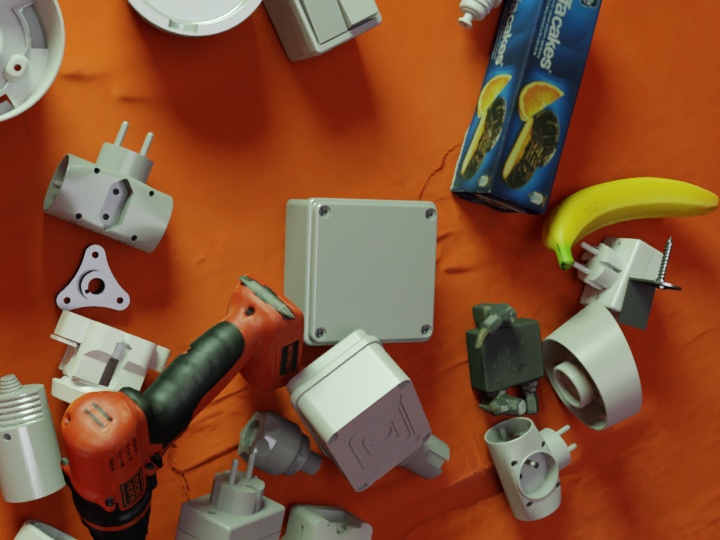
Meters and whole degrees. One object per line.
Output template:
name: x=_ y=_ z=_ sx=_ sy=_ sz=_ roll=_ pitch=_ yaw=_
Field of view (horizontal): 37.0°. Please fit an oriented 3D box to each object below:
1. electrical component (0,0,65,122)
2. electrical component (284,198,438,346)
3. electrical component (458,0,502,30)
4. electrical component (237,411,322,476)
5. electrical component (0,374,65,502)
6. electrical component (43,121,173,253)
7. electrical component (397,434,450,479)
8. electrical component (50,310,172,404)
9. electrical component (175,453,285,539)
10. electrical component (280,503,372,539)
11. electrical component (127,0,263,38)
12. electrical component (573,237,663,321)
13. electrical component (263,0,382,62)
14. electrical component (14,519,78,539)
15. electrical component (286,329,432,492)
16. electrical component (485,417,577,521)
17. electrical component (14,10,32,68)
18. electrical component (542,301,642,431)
electrical component: x=-0.228 y=-0.134 z=0.628 sx=0.099 sy=0.064 sz=0.099 roll=-3 pitch=96 yaw=-27
electrical component: x=0.000 y=0.000 z=0.824 sx=0.109 sy=0.056 sz=0.108 roll=0 pitch=95 yaw=-27
electrical component: x=0.102 y=-0.229 z=0.864 sx=0.040 sy=0.040 sz=0.078 roll=33 pitch=80 yaw=-25
electrical component: x=-0.058 y=0.136 z=0.815 sx=0.062 sy=0.043 sz=0.043 roll=32 pitch=80 yaw=-27
electrical component: x=-0.229 y=0.110 z=0.727 sx=0.043 sy=0.043 sz=0.081 roll=-15 pitch=101 yaw=-25
electrical component: x=-0.167 y=-0.062 z=0.742 sx=0.077 sy=0.043 sz=0.079 roll=23 pitch=84 yaw=-26
electrical component: x=0.045 y=0.145 z=0.870 sx=0.046 sy=0.040 sz=0.040 roll=35 pitch=79 yaw=-31
electrical component: x=-0.178 y=0.068 z=0.741 sx=0.078 sy=0.058 sz=0.057 roll=25 pitch=80 yaw=-27
electrical component: x=-0.091 y=0.170 z=0.779 sx=0.066 sy=0.047 sz=0.076 roll=-5 pitch=111 yaw=-57
electrical component: x=-0.032 y=0.230 z=0.829 sx=0.050 sy=0.056 sz=0.089 roll=11 pitch=90 yaw=-27
electrical component: x=-0.117 y=-0.212 z=0.740 sx=0.108 sy=0.060 sz=0.108 roll=-1 pitch=95 yaw=-13
electrical component: x=0.217 y=0.001 z=0.938 sx=0.077 sy=0.047 sz=0.065 roll=27 pitch=82 yaw=-26
electrical component: x=-0.034 y=-0.209 z=0.785 sx=0.062 sy=0.061 sz=0.096 roll=-31 pitch=108 yaw=-21
electrical component: x=-0.192 y=0.237 z=0.751 sx=0.138 sy=0.052 sz=0.073 roll=34 pitch=79 yaw=-25
electrical component: x=0.000 y=0.105 z=0.800 sx=0.078 sy=0.057 sz=0.113 roll=-37 pitch=147 yaw=-9
electrical component: x=0.154 y=0.161 z=0.922 sx=0.079 sy=0.044 sz=0.077 roll=-28 pitch=106 yaw=-22
electrical component: x=-0.270 y=-0.163 z=0.674 sx=0.109 sy=0.056 sz=0.108 roll=-35 pitch=109 yaw=-20
electrical component: x=0.200 y=0.083 z=0.912 sx=0.064 sy=0.099 sz=0.099 roll=-29 pitch=107 yaw=-15
